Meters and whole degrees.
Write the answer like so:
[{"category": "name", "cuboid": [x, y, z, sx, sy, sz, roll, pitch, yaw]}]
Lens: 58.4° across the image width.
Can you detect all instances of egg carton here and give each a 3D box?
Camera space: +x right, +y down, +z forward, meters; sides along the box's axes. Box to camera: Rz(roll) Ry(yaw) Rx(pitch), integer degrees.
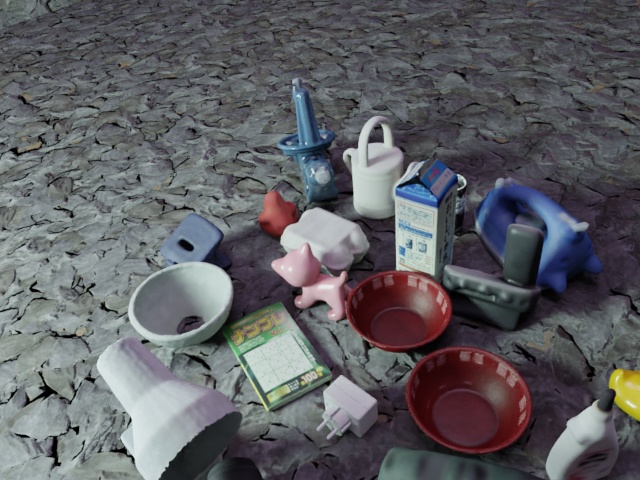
[{"category": "egg carton", "cuboid": [0.009, 0.004, 1.026, 0.149, 0.069, 0.107, 24, 50, 31]}]

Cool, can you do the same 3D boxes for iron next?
[{"category": "iron", "cuboid": [0.349, -0.032, 0.966, 0.119, 0.142, 0.257, -23, 44, -18]}]

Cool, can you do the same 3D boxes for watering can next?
[{"category": "watering can", "cuboid": [0.116, -0.142, 1.083, 0.172, 0.194, 0.101, 10, 44, 19]}]

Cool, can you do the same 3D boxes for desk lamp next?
[{"category": "desk lamp", "cuboid": [-0.184, 0.223, 0.691, 0.202, 0.214, 0.118, 30, 53, 35]}]

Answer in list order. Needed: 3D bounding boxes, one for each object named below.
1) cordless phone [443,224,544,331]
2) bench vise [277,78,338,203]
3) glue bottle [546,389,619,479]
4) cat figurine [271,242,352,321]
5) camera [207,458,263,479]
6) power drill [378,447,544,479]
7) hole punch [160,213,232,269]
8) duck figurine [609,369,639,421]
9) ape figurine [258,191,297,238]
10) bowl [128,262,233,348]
[{"category": "cordless phone", "cuboid": [0.263, 0.036, 0.866, 0.147, 0.185, 0.094, 13, 45, 21]}, {"category": "bench vise", "cuboid": [-0.009, -0.201, 1.148, 0.122, 0.220, 0.206, -26, 45, -21]}, {"category": "glue bottle", "cuboid": [0.310, 0.223, 0.655, 0.078, 0.173, 0.037, -14, 41, -8]}, {"category": "cat figurine", "cuboid": [-0.010, 0.059, 0.929, 0.127, 0.118, 0.067, 14, 45, 22]}, {"category": "camera", "cuboid": [-0.075, 0.314, 0.658, 0.143, 0.101, 0.136, -16, 42, -10]}, {"category": "power drill", "cuboid": [0.170, 0.290, 0.571, 0.229, 0.209, 0.076, 13, 45, 21]}, {"category": "hole punch", "cuboid": [-0.226, 0.019, 1.024, 0.108, 0.091, 0.101, 29, 52, 34]}, {"category": "duck figurine", "cuboid": [0.437, 0.189, 0.744, 0.104, 0.086, 0.078, 20, 48, 27]}, {"category": "ape figurine", "cuboid": [-0.082, -0.055, 1.088, 0.078, 0.092, 0.076, -15, 42, -9]}, {"category": "bowl", "cuboid": [-0.215, 0.116, 0.925, 0.167, 0.075, 0.167, -4, 41, 4]}]
